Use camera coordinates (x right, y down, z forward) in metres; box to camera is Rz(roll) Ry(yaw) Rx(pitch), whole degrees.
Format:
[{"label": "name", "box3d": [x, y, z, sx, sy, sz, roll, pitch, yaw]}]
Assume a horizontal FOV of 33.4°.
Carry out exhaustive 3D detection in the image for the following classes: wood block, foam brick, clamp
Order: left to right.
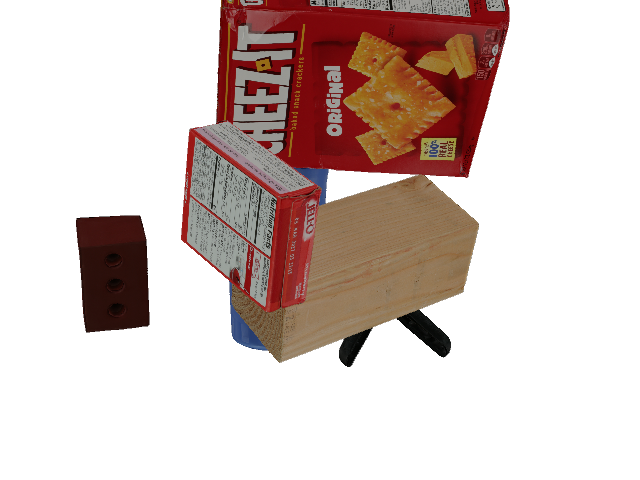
[{"label": "foam brick", "box3d": [-0.165, 0.025, 0.851, 0.053, 0.078, 0.051, -5, 26, -13]}, {"label": "wood block", "box3d": [0.031, 0.022, 0.977, 0.205, 0.090, 0.091, -18, 44, -28]}, {"label": "clamp", "box3d": [0.082, 0.072, 1.190, 0.120, 0.171, 0.039, 5, -43, -2]}]

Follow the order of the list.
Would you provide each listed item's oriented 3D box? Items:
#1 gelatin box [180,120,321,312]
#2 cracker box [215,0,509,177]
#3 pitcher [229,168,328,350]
[{"label": "gelatin box", "box3d": [-0.039, -0.014, 0.585, 0.030, 0.073, 0.089, -18, 40, -36]}, {"label": "cracker box", "box3d": [0.026, -0.131, 0.839, 0.213, 0.072, 0.164, 2, -41, -5]}, {"label": "pitcher", "box3d": [-0.058, 0.015, 1.355, 0.145, 0.243, 0.148, 10, 13, 37]}]
